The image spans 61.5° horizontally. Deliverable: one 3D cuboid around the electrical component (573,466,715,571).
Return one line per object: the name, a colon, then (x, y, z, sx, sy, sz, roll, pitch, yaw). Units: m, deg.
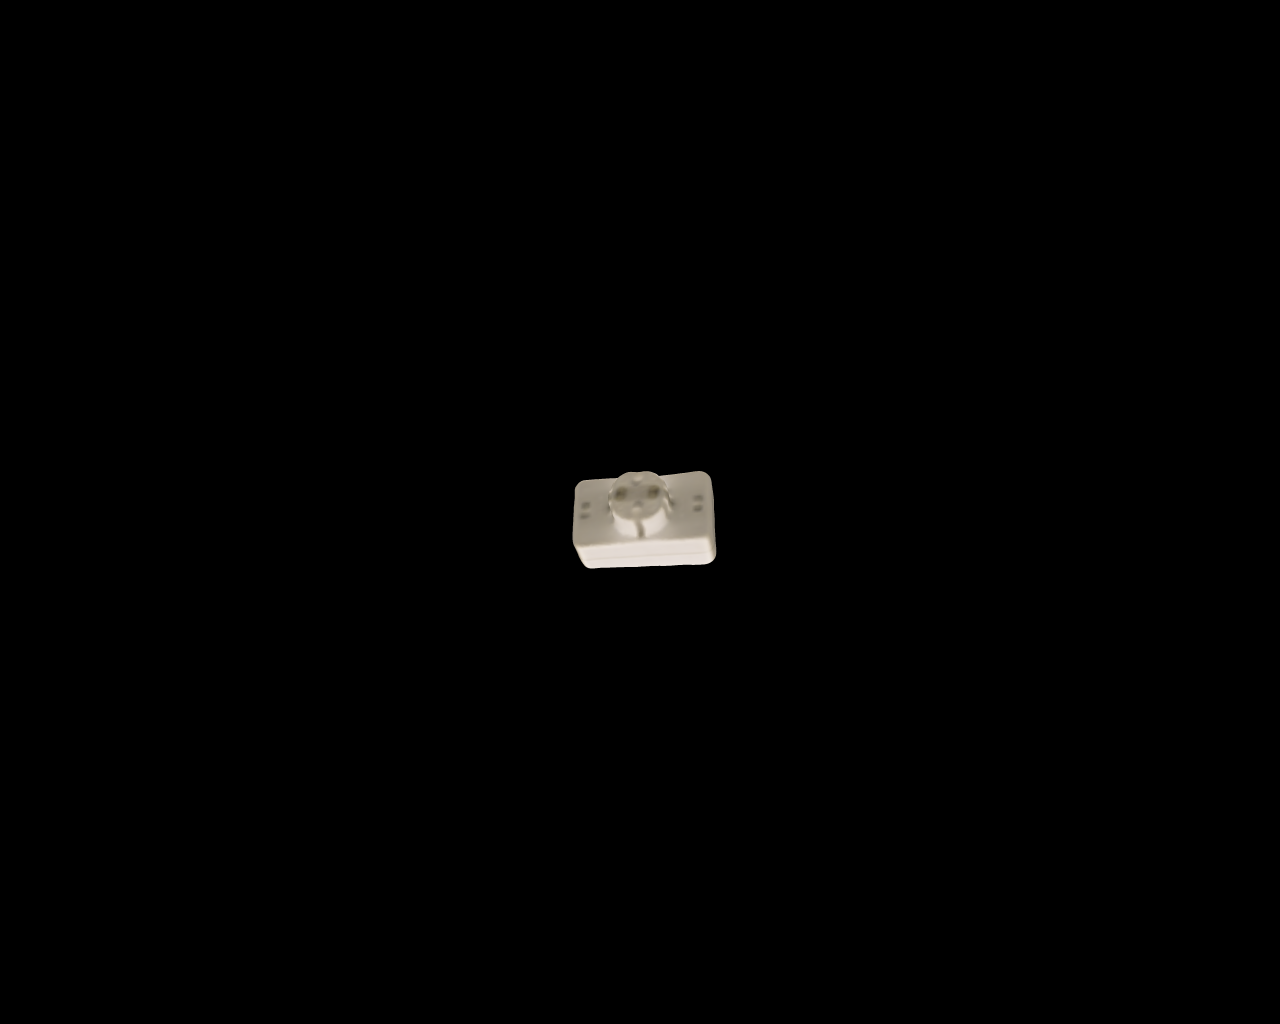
electrical component: (0.001, -0.003, 0.650, 0.083, 0.047, 0.075, -4, -28, 7)
